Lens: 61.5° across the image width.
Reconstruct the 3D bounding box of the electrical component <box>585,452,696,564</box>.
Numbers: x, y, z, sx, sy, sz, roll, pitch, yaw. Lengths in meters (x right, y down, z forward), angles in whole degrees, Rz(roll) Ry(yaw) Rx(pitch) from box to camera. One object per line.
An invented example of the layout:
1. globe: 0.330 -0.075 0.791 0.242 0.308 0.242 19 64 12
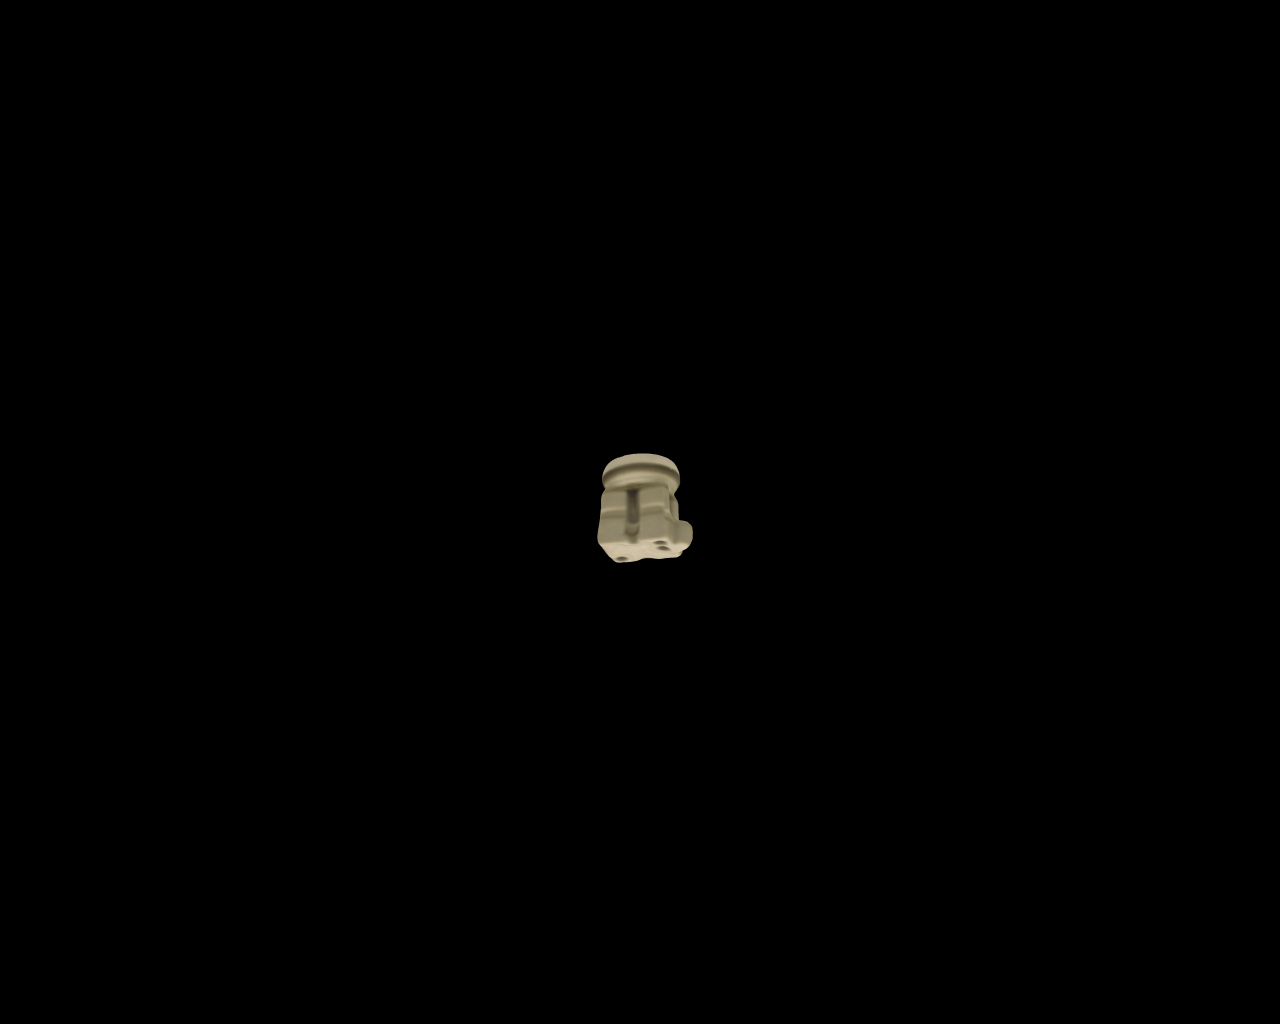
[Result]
1. electrical component: 0.001 -0.003 0.650 0.066 0.055 0.048 -6 -24 14
